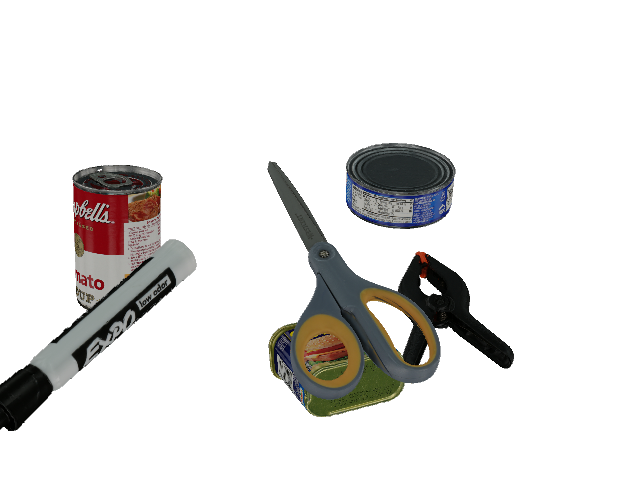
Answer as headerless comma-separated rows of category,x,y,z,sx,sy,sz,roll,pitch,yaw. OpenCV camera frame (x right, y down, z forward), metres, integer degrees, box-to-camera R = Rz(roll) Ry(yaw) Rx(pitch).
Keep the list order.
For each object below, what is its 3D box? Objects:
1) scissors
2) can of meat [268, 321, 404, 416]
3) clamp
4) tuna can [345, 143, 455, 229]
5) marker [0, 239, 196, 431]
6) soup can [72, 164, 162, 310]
scissors,-0.009,0.025,0.666,0.096,0.016,0.202,-30,54,-23
can of meat,0.016,0.111,0.965,0.102,0.057,0.084,-12,25,-20
clamp,0.139,0.081,1.151,0.120,0.171,0.039,4,-44,-7
tuna can,0.063,-0.043,0.843,0.086,0.034,0.086,1,31,-1
marker,-0.099,0.040,0.464,0.020,0.020,0.121,0,33,42
soup can,-0.158,-0.001,0.833,0.068,0.102,0.068,3,20,-1
